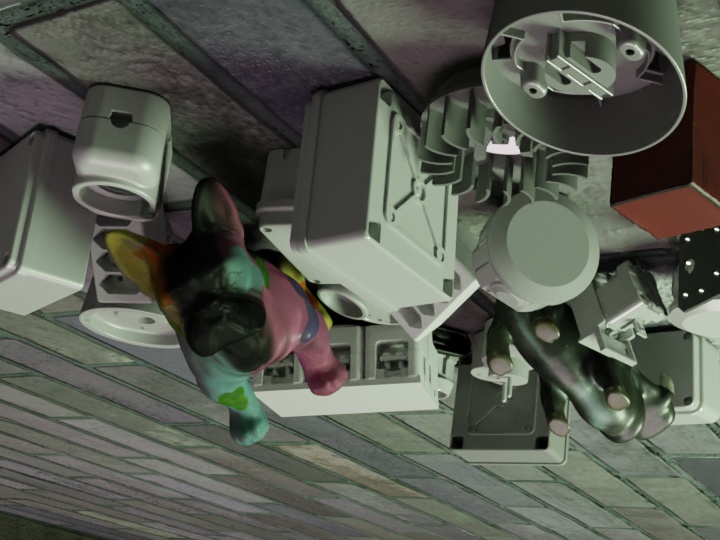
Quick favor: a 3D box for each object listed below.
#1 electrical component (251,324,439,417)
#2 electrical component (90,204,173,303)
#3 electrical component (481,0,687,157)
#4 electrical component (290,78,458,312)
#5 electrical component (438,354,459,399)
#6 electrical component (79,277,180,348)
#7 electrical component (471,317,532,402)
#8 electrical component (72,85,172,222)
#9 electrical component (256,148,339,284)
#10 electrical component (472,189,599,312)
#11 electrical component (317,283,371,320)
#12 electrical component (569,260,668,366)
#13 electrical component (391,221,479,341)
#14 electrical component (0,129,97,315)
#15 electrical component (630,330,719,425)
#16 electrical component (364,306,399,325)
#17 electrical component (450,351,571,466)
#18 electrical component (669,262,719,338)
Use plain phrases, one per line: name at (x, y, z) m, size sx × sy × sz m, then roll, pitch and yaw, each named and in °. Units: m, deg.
electrical component at (-0.011, 0.087, 0.959) m, size 0.150 × 0.061 × 0.089 m, roll -5°, pitch 157°, yaw 13°
electrical component at (-0.170, -0.024, 0.834) m, size 0.047 × 0.083 × 0.076 m, roll 1°, pitch -164°, yaw 17°
electrical component at (0.110, -0.106, 0.530) m, size 0.099 × 0.064 × 0.099 m, roll 7°, pitch 159°, yaw 3°
electrical component at (0.013, -0.043, 0.663) m, size 0.056 × 0.108 × 0.109 m, roll -9°, pitch 153°, yaw 31°
electrical component at (0.071, 0.097, 1.075) m, size 0.048 × 0.055 × 0.066 m, roll -8°, pitch 154°, yaw 35°
electrical component at (-0.194, 0.025, 0.974) m, size 0.108 × 0.060 × 0.108 m, roll 6°, pitch 159°, yaw 3°
electrical component at (0.138, 0.085, 0.995) m, size 0.052 × 0.073 × 0.138 m, roll 9°, pitch 159°, yaw -4°
electrical component at (-0.157, -0.072, 0.714) m, size 0.054 × 0.059 × 0.095 m, roll 9°, pitch 159°, yaw -5°
electrical component at (-0.017, -0.036, 0.763) m, size 0.078 × 0.057 × 0.113 m, roll -1°, pitch 157°, yaw 20°
electrical component at (0.121, -0.012, 0.749) m, size 0.080 × 0.080 × 0.051 m, roll 12°, pitch 163°, yaw -12°
electrical component at (0.000, 0.000, 0.836) m, size 0.044 × 0.065 × 0.044 m, roll 24°, pitch 157°, yaw 11°
electrical component at (0.202, 0.029, 0.840) m, size 0.042 × 0.081 × 0.064 m, roll 25°, pitch 131°, yaw -38°
electrical component at (0.069, 0.003, 0.830) m, size 0.076 × 0.047 × 0.083 m, roll -30°, pitch 166°, yaw -48°
electrical component at (-0.237, -0.032, 0.776) m, size 0.056 × 0.108 × 0.109 m, roll 20°, pitch 156°, yaw -35°
electrical component at (0.266, 0.100, 0.987) m, size 0.113 × 0.078 × 0.057 m, roll -9°, pitch 156°, yaw 37°
electrical component at (0.021, 0.014, 0.891) m, size 0.055 × 0.047 × 0.055 m, roll 7°, pitch 159°, yaw 3°
electrical component at (0.153, 0.138, 1.080) m, size 0.109 × 0.108 × 0.056 m, roll -5°, pitch 153°, yaw 30°
electrical component at (0.274, 0.018, 0.809) m, size 0.080 × 0.051 × 0.080 m, roll 7°, pitch 159°, yaw 3°
